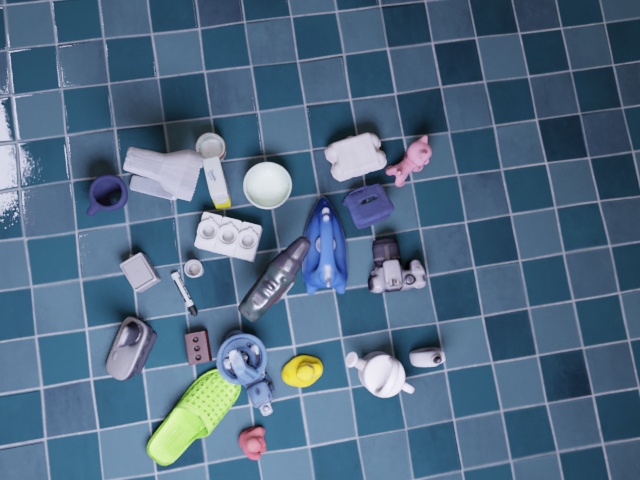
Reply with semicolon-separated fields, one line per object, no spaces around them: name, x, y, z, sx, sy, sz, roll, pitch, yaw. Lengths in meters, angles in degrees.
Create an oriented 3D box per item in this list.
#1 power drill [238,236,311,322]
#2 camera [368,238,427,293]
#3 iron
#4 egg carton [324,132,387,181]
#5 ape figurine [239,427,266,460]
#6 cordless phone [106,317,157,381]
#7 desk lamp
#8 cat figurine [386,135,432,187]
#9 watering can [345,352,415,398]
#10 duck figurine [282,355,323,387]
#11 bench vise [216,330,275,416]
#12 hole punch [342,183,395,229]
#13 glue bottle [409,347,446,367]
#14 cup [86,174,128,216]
power drill;-0.104;0.093;1.367;0.075;0.208;0.230;37;82;2
camera;0.189;0.062;1.444;0.143;0.100;0.137;-7;83;-4
iron;0.013;0.005;1.419;0.118;0.141;0.258;-2;83;-4
egg carton;0.092;-0.217;1.488;0.150;0.069;0.107;-19;84;-6
ape figurine;-0.159;0.488;1.374;0.076;0.092;0.078;28;82;0
cordless phone;-0.459;0.256;1.337;0.094;0.185;0.148;18;82;-1
desk lamp;-0.375;-0.161;1.379;0.203;0.213;0.118;12;82;-2
cat figurine;0.237;-0.205;1.471;0.128;0.117;0.067;-42;87;-7
watering can;0.143;0.321;1.362;0.173;0.194;0.101;5;83;-3
duck figurine;-0.042;0.325;1.405;0.104;0.086;0.077;-13;84;-5
bench vise;-0.158;0.305;1.332;0.121;0.219;0.207;-44;87;-7
hole punch;0.123;-0.090;1.464;0.109;0.091;0.101;-23;85;-6
glue bottle;0.269;0.285;1.385;0.078;0.173;0.037;-14;84;-5
cup;-0.523;-0.099;1.422;0.091;0.095;0.118;39;82;2
